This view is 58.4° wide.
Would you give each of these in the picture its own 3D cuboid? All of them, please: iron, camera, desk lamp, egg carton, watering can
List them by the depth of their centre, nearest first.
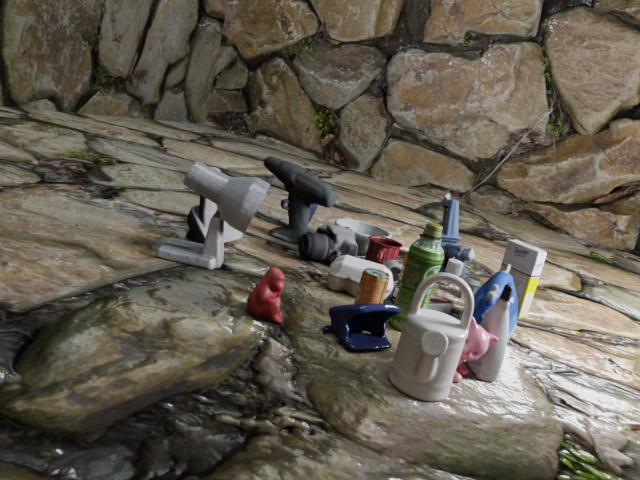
[{"bbox_3d":[0.181,0.147,0.895,0.101,0.194,0.172,11,15,-10],"label":"watering can"},{"bbox_3d":[0.367,0.136,1.221,0.118,0.141,0.259,20,15,21],"label":"iron"},{"bbox_3d":[-0.224,-0.051,1.221,0.203,0.213,0.118,13,14,-5],"label":"desk lamp"},{"bbox_3d":[0.092,0.086,1.292,0.150,0.069,0.107,15,14,5],"label":"egg carton"},{"bbox_3d":[0.013,0.005,1.461,0.137,0.101,0.142,7,16,-27],"label":"camera"}]

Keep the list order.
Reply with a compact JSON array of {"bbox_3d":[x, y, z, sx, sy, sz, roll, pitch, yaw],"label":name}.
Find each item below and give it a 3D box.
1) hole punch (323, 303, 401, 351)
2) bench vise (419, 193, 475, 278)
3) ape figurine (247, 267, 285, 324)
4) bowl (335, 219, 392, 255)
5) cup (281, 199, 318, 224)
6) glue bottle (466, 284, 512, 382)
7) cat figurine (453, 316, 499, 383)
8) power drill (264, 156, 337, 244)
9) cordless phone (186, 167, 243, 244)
[{"bbox_3d":[0.075,0.140,1.030,0.109,0.091,0.100,4,17,-34],"label":"hole punch"},{"bbox_3d":[0.378,-0.012,1.633,0.122,0.220,0.206,-2,21,-46],"label":"bench vise"},{"bbox_3d":[-0.089,0.095,1.041,0.076,0.092,0.078,18,15,15],"label":"ape figurine"},{"bbox_3d":[0.116,-0.002,1.638,0.167,0.075,0.167,13,14,-3],"label":"bowl"},{"bbox_3d":[-0.071,-0.076,1.699,0.118,0.095,0.091,3,18,-36],"label":"cup"},{"bbox_3d":[0.307,0.159,1.014,0.037,0.173,0.078,10,15,-14],"label":"glue bottle"},{"bbox_3d":[0.235,0.176,0.991,0.127,0.118,0.067,22,16,27],"label":"cat figurine"},{"bbox_3d":[-0.073,-0.104,1.577,0.229,0.208,0.076,19,15,18],"label":"power drill"},{"bbox_3d":[-0.243,-0.084,1.384,0.094,0.185,0.148,21,16,25],"label":"cordless phone"}]
